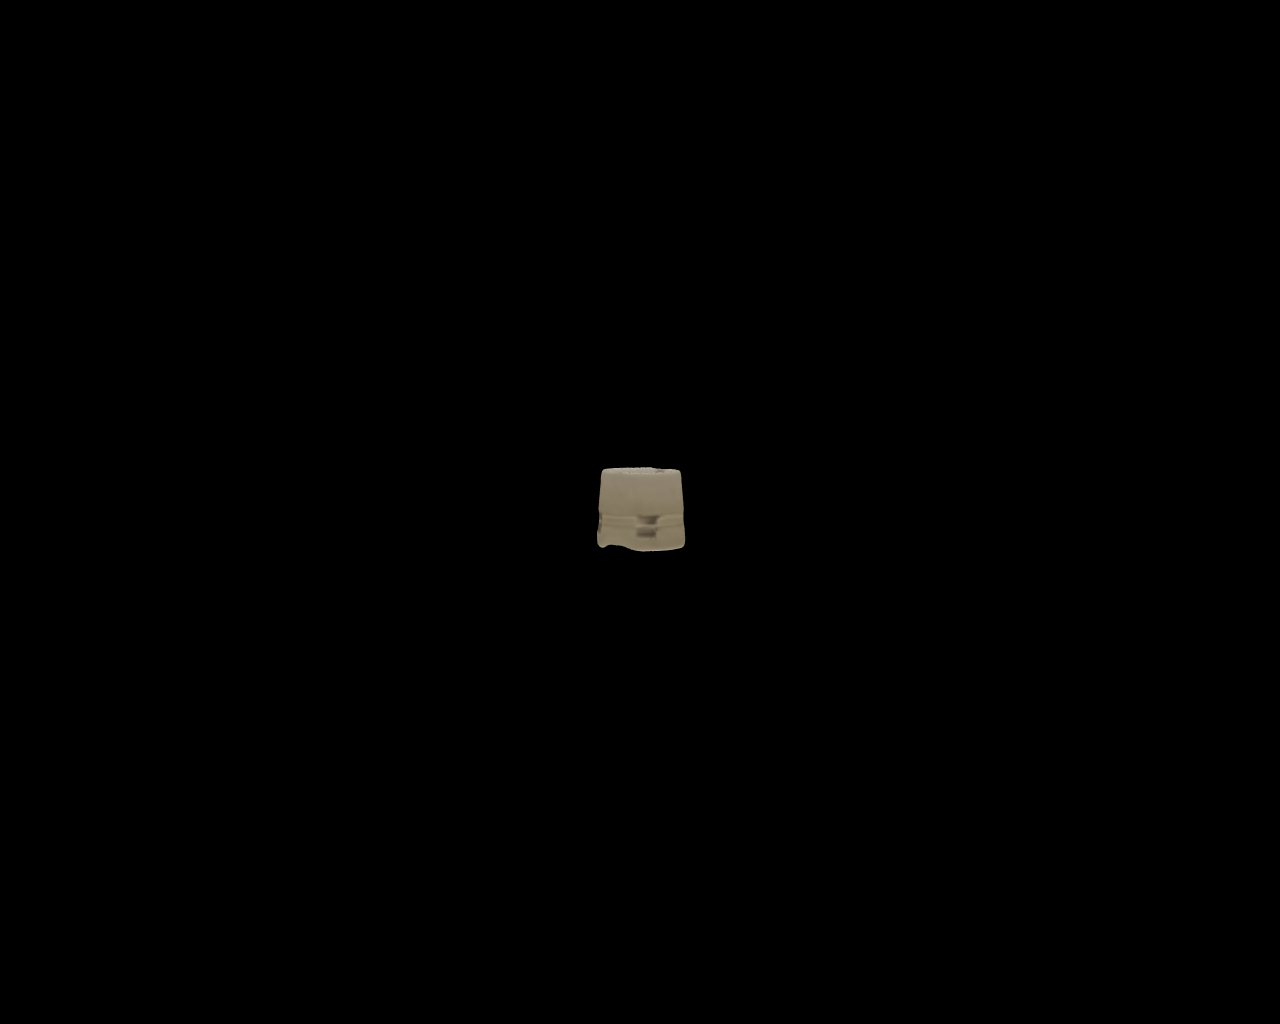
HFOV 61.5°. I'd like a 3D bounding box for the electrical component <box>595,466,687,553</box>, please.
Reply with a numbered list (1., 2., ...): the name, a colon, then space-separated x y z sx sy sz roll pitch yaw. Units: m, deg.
1. electrical component: 0.001 -0.003 0.650 0.055 0.047 0.055 0 6 0
